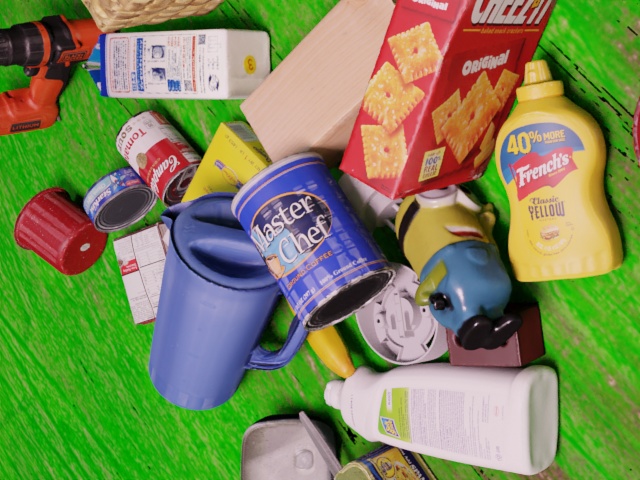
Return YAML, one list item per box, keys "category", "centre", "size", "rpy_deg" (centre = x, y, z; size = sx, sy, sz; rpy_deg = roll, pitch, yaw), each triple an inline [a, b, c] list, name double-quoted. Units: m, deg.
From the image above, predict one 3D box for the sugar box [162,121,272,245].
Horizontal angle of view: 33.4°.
- category: "sugar box"
  centre: [-0.106, -0.038, 1.198]
  size: [0.093, 0.048, 0.176]
  rpy_deg: [45, 121, 23]

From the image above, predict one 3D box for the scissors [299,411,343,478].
- category: "scissors"
  centre: [0.025, 0.280, 1.142]
  size: [0.202, 0.016, 0.096]
  rpy_deg: [47, 131, 7]

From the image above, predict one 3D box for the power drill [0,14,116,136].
- category: "power drill"
  centre: [-0.355, -0.198, 1.292]
  size: [0.188, 0.184, 0.057]
  rpy_deg: [-40, 72, 46]

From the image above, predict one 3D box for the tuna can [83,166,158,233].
- category: "tuna can"
  centre: [-0.239, -0.049, 1.276]
  size: [0.034, 0.085, 0.086]
  rpy_deg: [54, 125, 20]

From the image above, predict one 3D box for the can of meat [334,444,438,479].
- category: "can of meat"
  centre: [0.073, 0.260, 1.083]
  size: [0.058, 0.083, 0.102]
  rpy_deg: [-48, 69, 34]

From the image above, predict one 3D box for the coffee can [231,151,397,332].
- category: "coffee can"
  centre: [-0.007, 0.001, 1.017]
  size: [0.103, 0.102, 0.140]
  rpy_deg: [-45, 68, 34]

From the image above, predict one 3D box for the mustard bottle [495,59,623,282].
- category: "mustard bottle"
  centre: [0.204, -0.062, 0.938]
  size: [0.096, 0.058, 0.191]
  rpy_deg: [-7, 93, 38]

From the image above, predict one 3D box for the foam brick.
- category: "foam brick"
  centre: [0.163, 0.088, 1.001]
  size: [0.078, 0.051, 0.053]
  rpy_deg: [-6, 94, 39]

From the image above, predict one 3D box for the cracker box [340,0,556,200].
- category: "cracker box"
  centre: [0.119, -0.149, 0.923]
  size: [0.072, 0.163, 0.214]
  rpy_deg: [34, 117, 28]

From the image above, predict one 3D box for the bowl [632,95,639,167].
- category: "bowl"
  centre: [0.317, -0.086, 0.846]
  size: [0.162, 0.055, 0.162]
  rpy_deg: [8, 103, 37]

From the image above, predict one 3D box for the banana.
- category: "banana"
  centre: [-0.015, 0.061, 1.133]
  size: [0.070, 0.037, 0.198]
  rpy_deg: [101, 146, -74]

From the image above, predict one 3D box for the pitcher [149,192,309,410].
- category: "pitcher"
  centre: [-0.105, 0.081, 1.143]
  size: [0.243, 0.144, 0.149]
  rpy_deg: [111, 147, -45]

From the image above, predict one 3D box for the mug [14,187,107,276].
- category: "mug"
  centre: [-0.325, 0.000, 1.360]
  size: [0.082, 0.093, 0.117]
  rpy_deg: [33, 148, 24]

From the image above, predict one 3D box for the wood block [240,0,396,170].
- category: "wood block"
  centre: [0.029, -0.159, 1.040]
  size: [0.206, 0.090, 0.091]
  rpy_deg: [-41, 73, 35]

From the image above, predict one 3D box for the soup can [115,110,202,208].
- category: "soup can"
  centre: [-0.181, -0.094, 1.234]
  size: [0.102, 0.068, 0.069]
  rpy_deg: [47, 123, 24]

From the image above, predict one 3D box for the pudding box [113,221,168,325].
- category: "pudding box"
  centre: [-0.198, 0.040, 1.289]
  size: [0.090, 0.039, 0.113]
  rpy_deg: [-17, 89, 38]

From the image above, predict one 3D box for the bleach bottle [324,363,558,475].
- category: "bleach bottle"
  centre: [0.108, 0.160, 1.053]
  size: [0.251, 0.067, 0.102]
  rpy_deg: [4, 97, 41]
